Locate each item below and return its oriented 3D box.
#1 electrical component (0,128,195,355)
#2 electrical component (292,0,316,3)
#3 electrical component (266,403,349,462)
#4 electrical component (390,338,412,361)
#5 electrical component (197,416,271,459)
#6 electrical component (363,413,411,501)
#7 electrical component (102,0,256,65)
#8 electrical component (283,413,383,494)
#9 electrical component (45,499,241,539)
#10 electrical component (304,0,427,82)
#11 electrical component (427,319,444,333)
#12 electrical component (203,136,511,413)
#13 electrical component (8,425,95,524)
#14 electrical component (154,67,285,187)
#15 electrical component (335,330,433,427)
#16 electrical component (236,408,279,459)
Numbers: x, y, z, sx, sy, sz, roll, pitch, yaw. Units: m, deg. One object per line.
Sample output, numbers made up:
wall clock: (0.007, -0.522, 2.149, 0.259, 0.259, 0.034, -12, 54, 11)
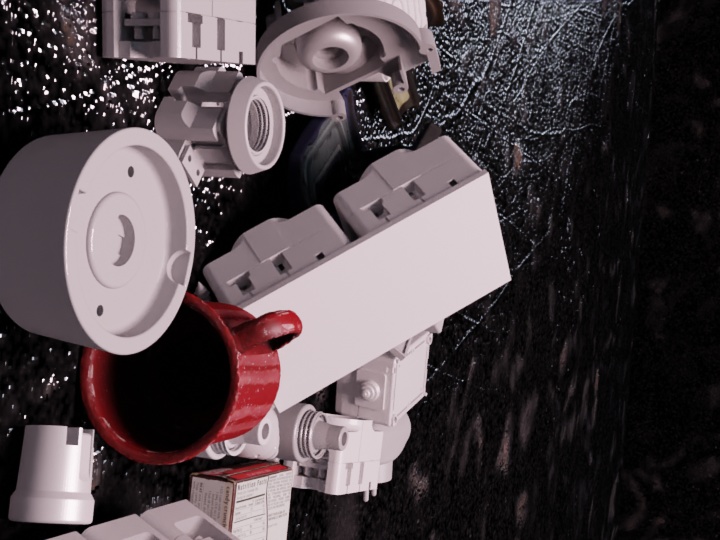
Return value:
electrical component: (-0.134, -0.016, 0.522, 0.108, 0.060, 0.108, 5, 90, -68)
electrical component: (-0.014, -0.220, 0.758, 0.043, 0.079, 0.077, 108, 6, -48)
electrical component: (-0.040, 0.118, 0.780, 0.048, 0.062, 0.048, 5, 90, -68)
electrical component: (0.028, 0.006, 0.888, 0.079, 0.063, 0.121, 41, 34, -11)
electrical component: (-0.086, 0.095, 0.662, 0.043, 0.062, 0.043, 5, 90, -68)
electrical component: (0.010, 0.160, 0.936, 0.077, 0.044, 0.079, -10, 103, -67)
electrical component: (-0.099, -0.144, 0.597, 0.089, 0.050, 0.055, -19, 112, -66)
electrical component: (-0.020, 0.143, 0.850, 0.089, 0.050, 0.055, 20, 76, -67)
electrical component: (-0.128, 0.176, 0.544, 0.089, 0.062, 0.150, -62, 159, 9)
electrical component: (0.006, -0.200, 0.839, 0.113, 0.057, 0.078, -56, 144, -51)
electrical component: (0.051, 0.013, 1.005, 0.076, 0.047, 0.065, 57, 42, -56)
electrical component: (0.000, 0.000, 0.722, 0.186, 0.060, 0.105, -29, 137, -9)
electrical component: (-0.151, 0.101, 0.533, 0.040, 0.040, 0.046, 32, 58, -66)
electrical component: (-0.081, -0.087, 0.643, 0.058, 0.057, 0.078, 65, 36, -51)
electrical component: (0.014, 0.087, 0.908, 0.096, 0.061, 0.061, -29, 127, -62)
electrical component: (-0.074, 0.107, 0.723, 0.078, 0.040, 0.040, 62, 39, -54)
